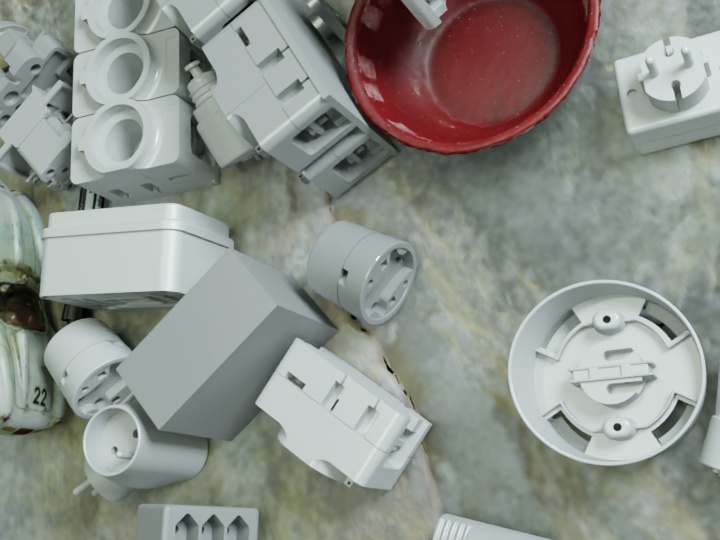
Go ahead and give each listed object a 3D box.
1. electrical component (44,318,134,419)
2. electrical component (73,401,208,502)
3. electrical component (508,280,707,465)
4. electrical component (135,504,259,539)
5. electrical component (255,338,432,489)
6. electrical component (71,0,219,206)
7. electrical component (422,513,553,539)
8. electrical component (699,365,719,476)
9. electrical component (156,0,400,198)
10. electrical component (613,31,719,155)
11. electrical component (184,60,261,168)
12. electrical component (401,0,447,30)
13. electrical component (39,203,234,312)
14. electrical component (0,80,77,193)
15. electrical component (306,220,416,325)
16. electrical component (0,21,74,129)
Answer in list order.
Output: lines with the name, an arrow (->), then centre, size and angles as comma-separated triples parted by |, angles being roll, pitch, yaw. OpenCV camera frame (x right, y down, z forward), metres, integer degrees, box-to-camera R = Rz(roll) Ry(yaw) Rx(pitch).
electrical component -> -0.183, 0.066, 0.737 | 0.055, 0.055, 0.047 | -50, 59, 6
electrical component -> -0.150, 0.122, 0.693 | 0.079, 0.077, 0.044 | -37, 65, 13
electrical component -> 0.137, 0.057, 0.583 | 0.099, 0.064, 0.099 | -6, 74, 24
electrical component -> -0.112, 0.172, 0.675 | 0.077, 0.066, 0.047 | -15, 68, 52
electrical component -> -0.012, 0.091, 0.652 | 0.089, 0.050, 0.055 | 33, 92, 28
electrical component -> -0.155, -0.132, 0.769 | 0.089, 0.062, 0.150 | -9, 73, 23
electrical component -> 0.072, 0.164, 0.599 | 0.081, 0.043, 0.043 | 8, 81, 26
electrical component -> 0.202, 0.078, 0.562 | 0.044, 0.044, 0.065 | 16, 89, 27
electrical component -> -0.063, -0.142, 0.704 | 0.060, 0.105, 0.186 | -37, 65, 12
electrical component -> 0.177, -0.105, 0.599 | 0.066, 0.077, 0.047 | -13, 72, 22
electrical component -> -0.094, -0.106, 0.732 | 0.040, 0.040, 0.078 | -29, 96, 16
electrical component -> 0.026, -0.198, 0.641 | 0.050, 0.056, 0.089 | -40, 64, 11
electrical component -> -0.150, -0.007, 0.726 | 0.113, 0.078, 0.057 | -3, 79, 24
electrical component -> -0.230, -0.096, 0.807 | 0.081, 0.042, 0.064 | -48, 66, 8
electrical component -> 0.000, 0.000, 0.668 | 0.047, 0.055, 0.055 | 25, 89, 32
electrical component -> -0.266, -0.155, 0.829 | 0.078, 0.058, 0.057 | -49, 66, 7
